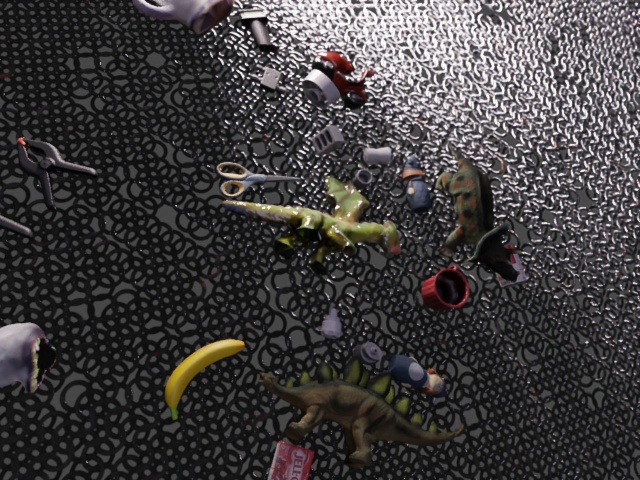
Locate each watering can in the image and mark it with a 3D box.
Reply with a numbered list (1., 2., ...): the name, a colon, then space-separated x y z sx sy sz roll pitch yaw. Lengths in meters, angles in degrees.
1. watering can: -0.311 -0.654 1.307 0.224 0.102 0.353 39 63 -2

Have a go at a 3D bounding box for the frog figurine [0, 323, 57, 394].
1. frog figurine: -0.567 0.210 0.901 0.159 0.120 0.141 -1 39 -9

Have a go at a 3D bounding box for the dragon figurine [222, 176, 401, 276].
1. dragon figurine: 0.004 -0.061 1.207 0.411 0.119 0.248 29 47 6
